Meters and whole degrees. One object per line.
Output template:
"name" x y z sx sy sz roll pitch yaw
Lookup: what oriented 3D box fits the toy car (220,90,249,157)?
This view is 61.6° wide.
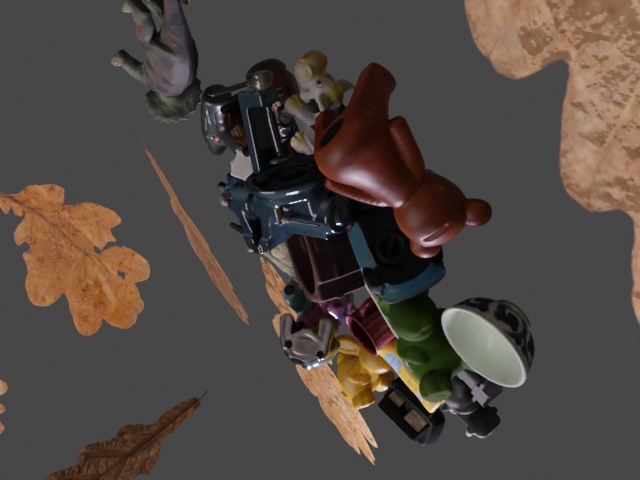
"toy car" -0.133 -0.201 0.918 0.089 0.053 0.202 60 -175 -22

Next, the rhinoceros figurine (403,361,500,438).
"rhinoceros figurine" 0.214 0.245 0.897 0.190 0.073 0.112 43 157 33

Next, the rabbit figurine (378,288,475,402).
"rabbit figurine" 0.153 0.119 0.765 0.170 0.121 0.159 51 -170 -43

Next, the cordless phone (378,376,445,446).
"cordless phone" 0.214 0.396 1.193 0.147 0.089 0.184 39 168 37

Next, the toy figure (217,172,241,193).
"toy figure" -0.149 -0.099 1.182 0.089 0.082 0.180 24 179 -44

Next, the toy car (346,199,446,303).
"toy car" 0.093 0.003 0.732 0.161 0.109 0.103 61 -179 8

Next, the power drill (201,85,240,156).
"power drill" -0.172 -0.192 1.103 0.207 0.086 0.231 56 161 21

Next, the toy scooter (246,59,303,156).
"toy scooter" -0.060 -0.172 0.805 0.183 0.075 0.135 103 150 -73

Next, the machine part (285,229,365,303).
"machine part" -0.002 -0.003 0.900 0.201 0.087 0.201 160 92 -76

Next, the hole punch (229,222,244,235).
"hole punch" -0.138 -0.038 1.291 0.115 0.092 0.142 31 174 -34

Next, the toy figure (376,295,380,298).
"toy figure" 0.111 0.061 0.848 0.154 0.064 0.058 68 -165 -46

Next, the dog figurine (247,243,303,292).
"dog figurine" -0.041 0.039 1.171 0.190 0.121 0.172 43 167 -14

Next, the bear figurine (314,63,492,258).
"bear figurine" 0.092 -0.080 0.606 0.196 0.132 0.120 30 133 -21

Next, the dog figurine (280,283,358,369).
"dog figurine" 0.013 0.160 1.068 0.109 0.191 0.219 -3 166 22

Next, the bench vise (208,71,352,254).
"bench vise" -0.063 -0.097 0.701 0.224 0.129 0.240 21 132 48

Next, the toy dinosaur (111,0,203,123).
"toy dinosaur" -0.298 -0.358 1.060 0.192 0.131 0.405 45 159 -10

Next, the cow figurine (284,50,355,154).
"cow figurine" 0.008 -0.160 0.699 0.098 0.068 0.167 41 161 21

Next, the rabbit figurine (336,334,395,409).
"rabbit figurine" 0.109 0.266 1.186 0.162 0.122 0.173 59 150 18
